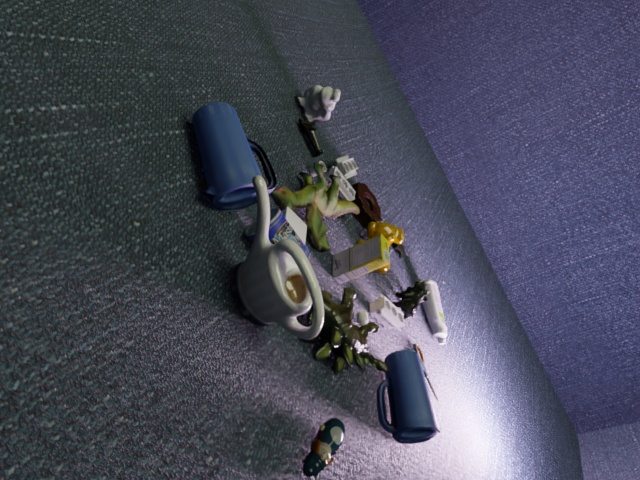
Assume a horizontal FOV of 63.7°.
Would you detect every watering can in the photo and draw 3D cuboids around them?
[{"bbox_3d":[-0.106,0.052,1.091,0.105,0.221,0.349,-20,84,-45],"label":"watering can"}]

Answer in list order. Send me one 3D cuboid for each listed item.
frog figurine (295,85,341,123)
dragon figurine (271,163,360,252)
[{"bbox_3d":[0.010,-0.497,1.841,0.122,0.158,0.140,22,49,-56],"label":"frog figurine"},{"bbox_3d":[0.005,-0.079,1.568,0.405,0.121,0.247,33,57,-43],"label":"dragon figurine"}]
